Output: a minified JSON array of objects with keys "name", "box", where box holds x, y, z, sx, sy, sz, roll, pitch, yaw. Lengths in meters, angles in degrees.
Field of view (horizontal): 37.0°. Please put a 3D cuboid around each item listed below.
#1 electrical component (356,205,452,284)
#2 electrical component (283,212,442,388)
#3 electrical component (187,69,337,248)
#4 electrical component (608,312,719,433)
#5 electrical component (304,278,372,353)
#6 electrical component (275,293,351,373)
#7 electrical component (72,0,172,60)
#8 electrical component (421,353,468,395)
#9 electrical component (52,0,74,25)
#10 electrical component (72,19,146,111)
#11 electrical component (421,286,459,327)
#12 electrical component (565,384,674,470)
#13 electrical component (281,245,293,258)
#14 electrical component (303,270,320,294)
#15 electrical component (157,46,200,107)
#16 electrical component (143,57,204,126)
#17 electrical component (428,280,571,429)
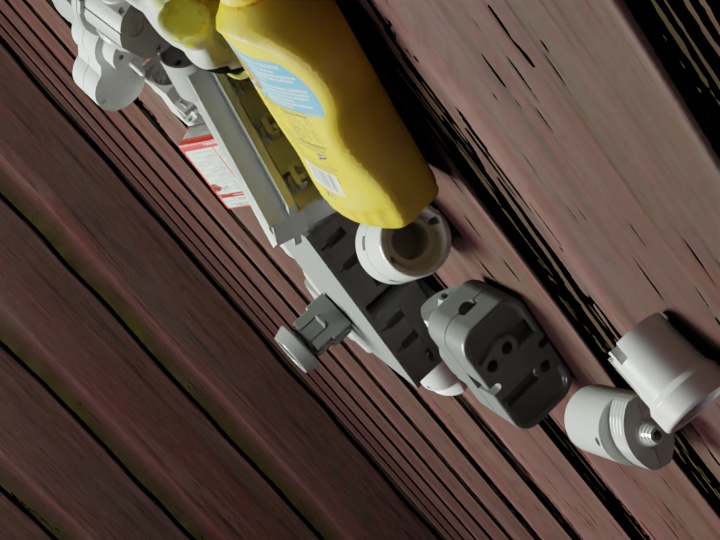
[{"name":"electrical component","box":[0.030,-0.019,0.715,0.055,0.055,0.047,49,167,-9]},{"name":"electrical component","box":[0.000,0.000,0.895,0.105,0.060,0.186,34,164,53]},{"name":"electrical component","box":[-0.060,-0.086,0.729,0.121,0.063,0.078,61,172,15]},{"name":"electrical component","box":[0.148,0.049,0.518,0.046,0.040,0.040,50,172,23]},{"name":"electrical component","box":[-0.005,0.034,1.085,0.089,0.050,0.055,41,168,35]},{"name":"electrical component","box":[-0.040,0.056,0.936,0.048,0.055,0.066,46,170,9]},{"name":"electrical component","box":[-0.158,-0.193,0.759,0.051,0.080,0.080,38,168,18]},{"name":"electrical component","box":[0.071,0.087,0.988,0.043,0.043,0.081,39,167,41]},{"name":"electrical component","box":[-0.242,-0.250,0.960,0.050,0.056,0.089,47,170,5]},{"name":"electrical component","box":[-0.205,-0.193,0.919,0.074,0.052,0.138,42,141,27]},{"name":"electrical component","box":[0.075,0.042,0.789,0.043,0.043,0.081,38,167,43]},{"name":"electrical component","box":[0.157,0.092,0.635,0.043,0.043,0.081,49,170,-7]},{"name":"electrical component","box":[-0.077,-0.041,1.144,0.061,0.035,0.035,45,170,29]},{"name":"electrical component","box":[-0.014,0.007,1.014,0.080,0.051,0.080,46,170,10]},{"name":"electrical component","box":[-0.133,-0.161,0.882,0.043,0.043,0.081,43,170,23]},{"name":"electrical component","box":[-0.163,-0.167,0.989,0.081,0.042,0.063,42,170,32]},{"name":"electrical component","box":[0.093,0.056,0.735,0.095,0.054,0.059,53,169,-28]}]
